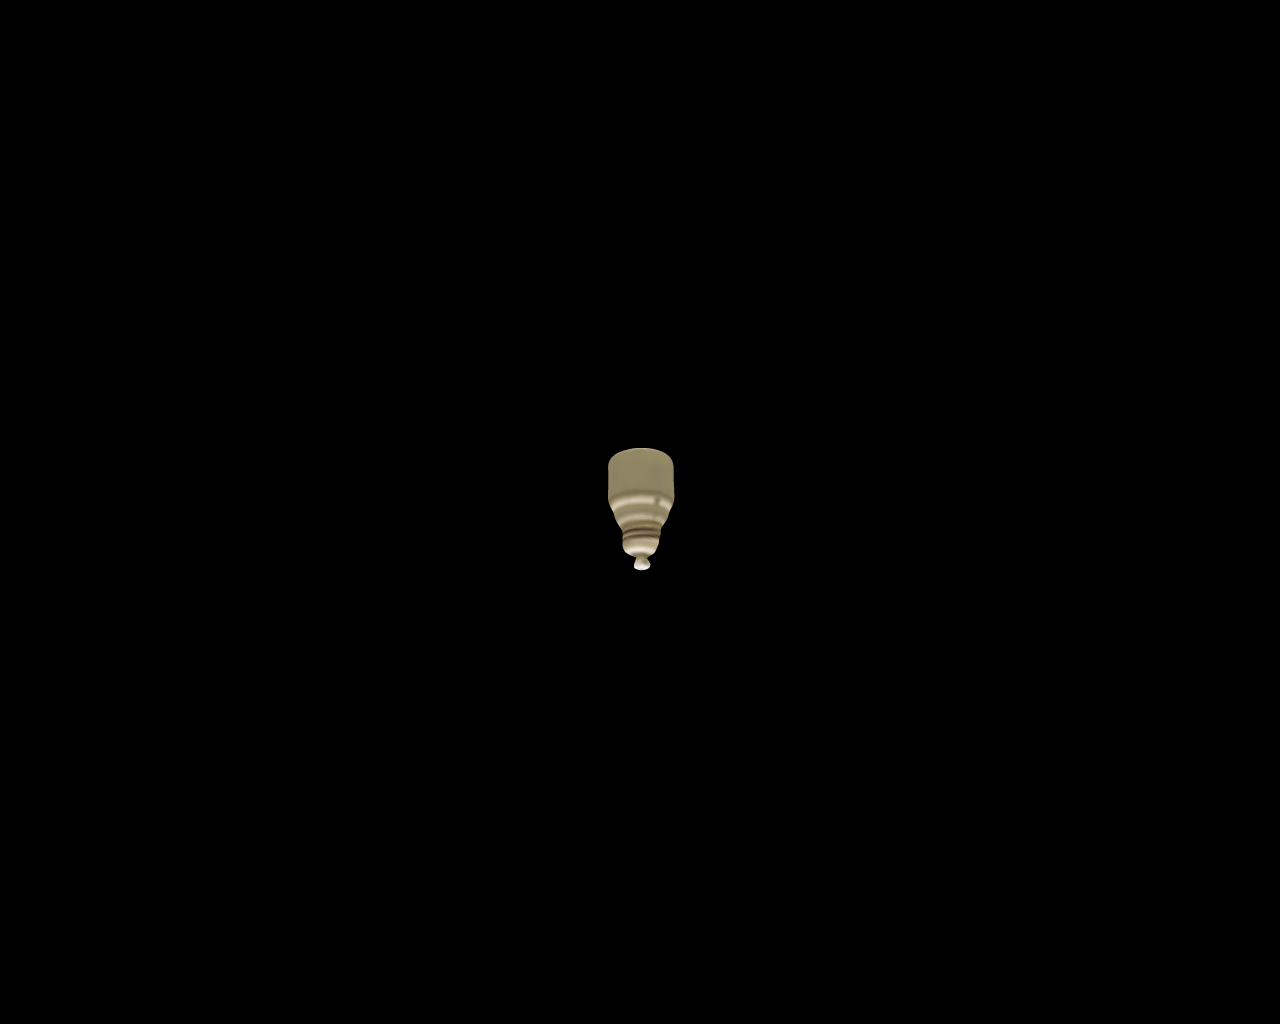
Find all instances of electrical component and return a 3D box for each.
[{"bbox_3d":[0.001,-0.003,0.650,0.040,0.078,0.040,0,-21,0],"label":"electrical component"}]
